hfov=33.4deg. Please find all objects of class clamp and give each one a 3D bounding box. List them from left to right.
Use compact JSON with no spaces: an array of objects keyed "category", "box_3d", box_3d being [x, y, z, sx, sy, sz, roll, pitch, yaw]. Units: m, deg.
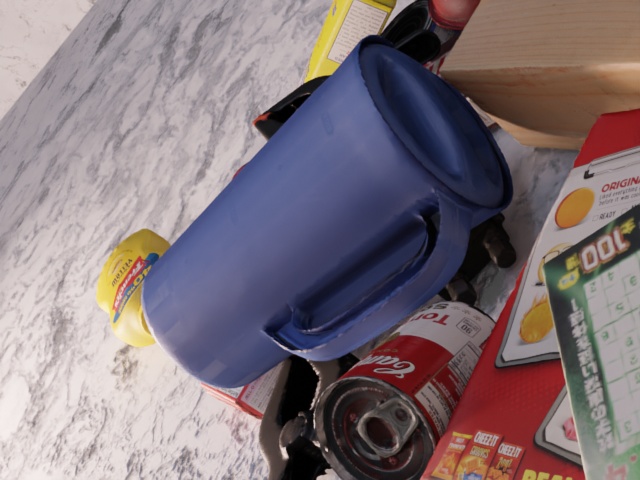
[{"category":"clamp","box_3d":[0.003,0.126,0.671,0.165,0.036,0.210,-40,26,30]},{"category":"clamp","box_3d":[0.017,-0.107,0.817,0.172,0.039,0.120,4,47,52]}]

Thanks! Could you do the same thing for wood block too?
[{"category":"wood block","box_3d":[0.172,-0.108,0.603,0.091,0.090,0.206,-58,25,-8]}]

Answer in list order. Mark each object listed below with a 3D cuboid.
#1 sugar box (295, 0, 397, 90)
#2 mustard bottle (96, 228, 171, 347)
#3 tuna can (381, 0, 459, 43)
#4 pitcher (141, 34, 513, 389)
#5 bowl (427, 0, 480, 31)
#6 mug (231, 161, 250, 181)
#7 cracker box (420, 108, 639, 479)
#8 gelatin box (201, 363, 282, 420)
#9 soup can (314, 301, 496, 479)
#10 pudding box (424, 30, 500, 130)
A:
[{"category":"sugar box","box_3d":[0.018,-0.167,0.939,0.093,0.048,0.176,-77,14,-46]},{"category":"mustard bottle","box_3d":[-0.171,0.054,1.054,0.096,0.058,0.192,-54,25,0]},{"category":"tuna can","box_3d":[0.080,-0.164,0.909,0.086,0.033,0.086,-42,27,27]},{"category":"pitcher","box_3d":[-0.004,0.001,0.683,0.243,0.145,0.149,-41,-5,29]},{"category":"bowl","box_3d":[0.140,-0.239,0.830,0.162,0.055,0.162,-29,35,22]},{"category":"mug","box_3d":[-0.034,-0.024,0.865,0.117,0.093,0.081,-57,15,33]},{"category":"cracker box","box_3d":[0.157,0.042,0.460,0.164,0.072,0.213,1,58,59]},{"category":"gelatin box","box_3d":[-0.047,0.088,0.820,0.089,0.030,0.073,-60,26,-12]},{"category":"soup can","box_3d":[0.052,0.080,0.555,0.069,0.068,0.102,-33,-1,39]},{"category":"pudding box","box_3d":[0.102,-0.113,0.796,0.114,0.039,0.090,-24,38,49]}]
